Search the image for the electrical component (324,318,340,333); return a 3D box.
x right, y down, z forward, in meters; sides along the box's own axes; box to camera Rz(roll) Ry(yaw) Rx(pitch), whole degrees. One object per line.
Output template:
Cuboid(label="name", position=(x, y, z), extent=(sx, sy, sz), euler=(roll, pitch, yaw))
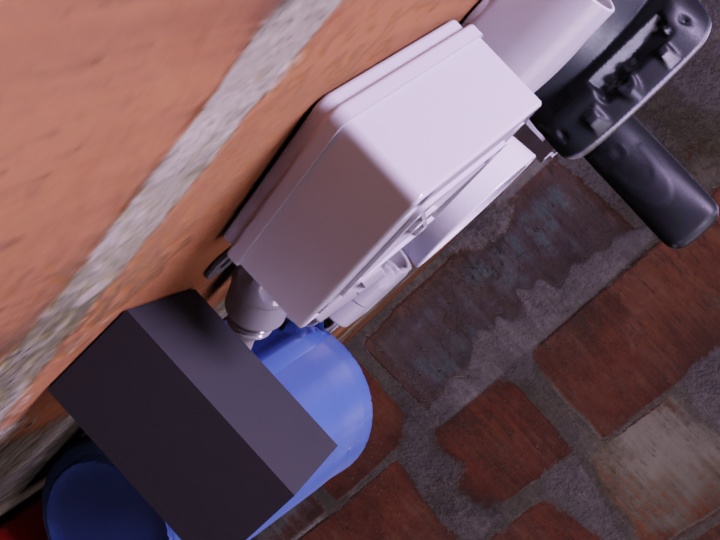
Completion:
Cuboid(label="electrical component", position=(-0.038, 0.036, 0.919), extent=(0.079, 0.044, 0.077), euler=(-44, 176, 19))

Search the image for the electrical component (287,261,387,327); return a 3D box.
Cuboid(label="electrical component", position=(-0.012, -0.008, 0.718), extent=(0.077, 0.043, 0.079), euler=(-39, 174, -44))

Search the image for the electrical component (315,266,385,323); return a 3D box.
Cuboid(label="electrical component", position=(-0.021, -0.003, 0.611), extent=(0.047, 0.055, 0.055), euler=(-39, 176, -3))

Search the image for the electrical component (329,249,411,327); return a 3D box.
Cuboid(label="electrical component", position=(0.000, 0.000, 0.842), extent=(0.059, 0.053, 0.095), euler=(-44, 176, 17))

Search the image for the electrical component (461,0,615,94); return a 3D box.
Cuboid(label="electrical component", position=(0.082, -0.113, 0.517), extent=(0.077, 0.044, 0.079), euler=(-45, 176, 28))

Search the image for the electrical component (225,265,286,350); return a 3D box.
Cuboid(label="electrical component", position=(-0.056, 0.021, 0.575), extent=(0.035, 0.035, 0.061), euler=(-38, 159, -48))

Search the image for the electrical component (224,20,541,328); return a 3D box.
Cuboid(label="electrical component", position=(0.009, -0.042, 0.471), extent=(0.109, 0.056, 0.108), euler=(-39, 175, -43))

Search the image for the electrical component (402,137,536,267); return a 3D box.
Cuboid(label="electrical component", position=(0.057, -0.060, 0.716), extent=(0.108, 0.060, 0.108), euler=(-43, 176, -4))

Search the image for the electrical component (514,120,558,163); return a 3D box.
Cuboid(label="electrical component", position=(0.153, -0.129, 0.916), extent=(0.042, 0.063, 0.081), euler=(-41, 176, -17))
